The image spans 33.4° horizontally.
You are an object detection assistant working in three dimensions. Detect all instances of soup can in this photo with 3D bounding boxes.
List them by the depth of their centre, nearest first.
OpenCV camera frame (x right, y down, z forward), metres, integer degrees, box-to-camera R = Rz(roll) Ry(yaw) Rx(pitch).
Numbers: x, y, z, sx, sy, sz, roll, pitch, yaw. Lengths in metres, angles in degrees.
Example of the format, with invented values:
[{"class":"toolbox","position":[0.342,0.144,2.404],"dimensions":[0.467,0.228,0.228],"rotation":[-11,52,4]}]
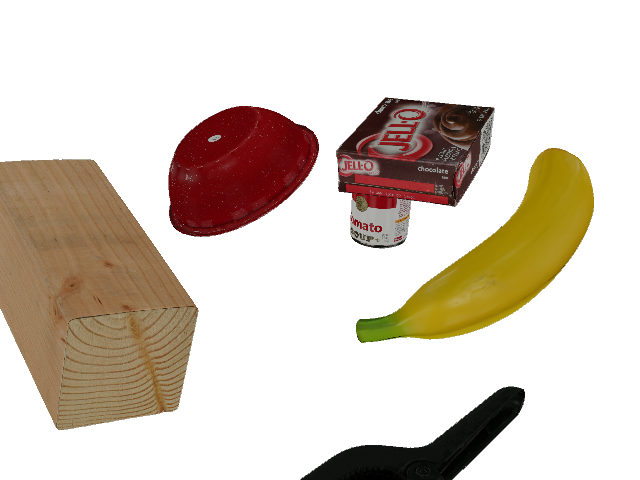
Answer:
[{"class":"soup can","position":[0.068,-0.051,1.211],"dimensions":[0.068,0.102,0.068],"rotation":[2,27,-1]}]

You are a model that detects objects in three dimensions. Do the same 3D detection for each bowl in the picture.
[{"class":"bowl","position":[-0.085,-0.077,1.005],"dimensions":[0.162,0.055,0.162],"rotation":[-22,34,15]}]

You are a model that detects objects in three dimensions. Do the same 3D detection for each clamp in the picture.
[{"class":"clamp","position":[0.070,0.158,0.703],"dimensions":[0.210,0.036,0.164],"rotation":[-5,28,-3]}]

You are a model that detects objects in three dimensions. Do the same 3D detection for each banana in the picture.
[{"class":"banana","position":[0.100,-0.002,0.553],"dimensions":[0.070,0.037,0.197],"rotation":[16,38,37]}]

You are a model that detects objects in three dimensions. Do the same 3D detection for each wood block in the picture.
[{"class":"wood block","position":[-0.174,0.029,0.767],"dimensions":[0.090,0.091,0.206],"rotation":[-5,34,-32]}]

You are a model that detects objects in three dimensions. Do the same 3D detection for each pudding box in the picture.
[{"class":"pudding box","position":[0.072,-0.068,0.790],"dimensions":[0.090,0.039,0.113],"rotation":[9,28,20]}]
